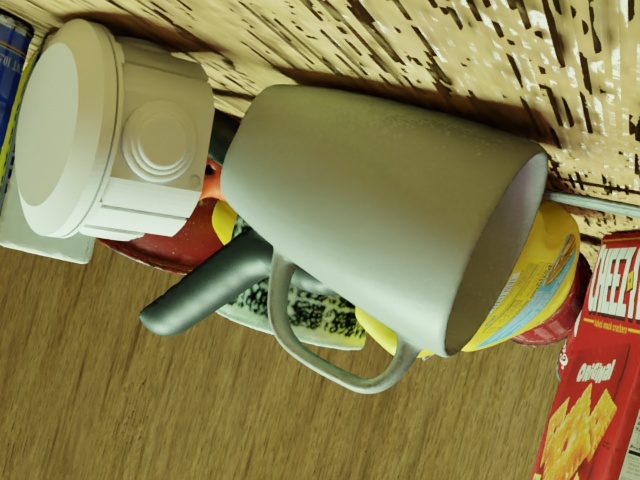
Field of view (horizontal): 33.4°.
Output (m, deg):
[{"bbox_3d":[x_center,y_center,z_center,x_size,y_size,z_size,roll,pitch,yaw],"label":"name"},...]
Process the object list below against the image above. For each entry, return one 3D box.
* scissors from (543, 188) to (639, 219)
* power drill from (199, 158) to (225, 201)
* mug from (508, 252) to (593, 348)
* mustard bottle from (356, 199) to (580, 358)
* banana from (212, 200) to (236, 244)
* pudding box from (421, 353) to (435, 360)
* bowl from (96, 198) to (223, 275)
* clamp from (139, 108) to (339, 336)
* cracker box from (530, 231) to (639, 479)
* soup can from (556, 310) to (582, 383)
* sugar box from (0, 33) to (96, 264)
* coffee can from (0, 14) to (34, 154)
[{"bbox_3d":[0.197,0.002,0.457,0.096,0.016,0.202,15,180,-39],"label":"scissors"},{"bbox_3d":[-0.020,-0.033,0.665,0.187,0.057,0.185,13,-177,-17],"label":"power drill"},{"bbox_3d":[0.153,0.025,0.825,0.117,0.093,0.081,45,-174,21],"label":"mug"},{"bbox_3d":[0.093,0.017,0.570,0.058,0.096,0.191,42,-166,23],"label":"mustard bottle"},{"bbox_3d":[-0.022,0.002,0.735,0.069,0.037,0.198,-10,-154,-33],"label":"banana"},{"bbox_3d":[0.071,0.024,0.785,0.090,0.039,0.113,55,-164,-9],"label":"pudding box"},{"bbox_3d":[-0.120,-0.039,0.832,0.162,0.055,0.162,22,-156,-11],"label":"bowl"},{"bbox_3d":[-0.019,-0.025,0.484,0.172,0.120,0.039,-11,178,29],"label":"clamp"},{"bbox_3d":[0.187,0.103,0.640,0.072,0.214,0.164,16,179,1],"label":"cracker box"},{"bbox_3d":[0.219,0.074,0.782,0.068,0.068,0.102,15,145,6],"label":"soup can"},{"bbox_3d":[-0.132,-0.044,0.521,0.048,0.093,0.176,14,179,-17],"label":"sugar box"},{"bbox_3d":[-0.188,-0.034,0.446,0.103,0.140,0.103,15,180,0],"label":"coffee can"}]
